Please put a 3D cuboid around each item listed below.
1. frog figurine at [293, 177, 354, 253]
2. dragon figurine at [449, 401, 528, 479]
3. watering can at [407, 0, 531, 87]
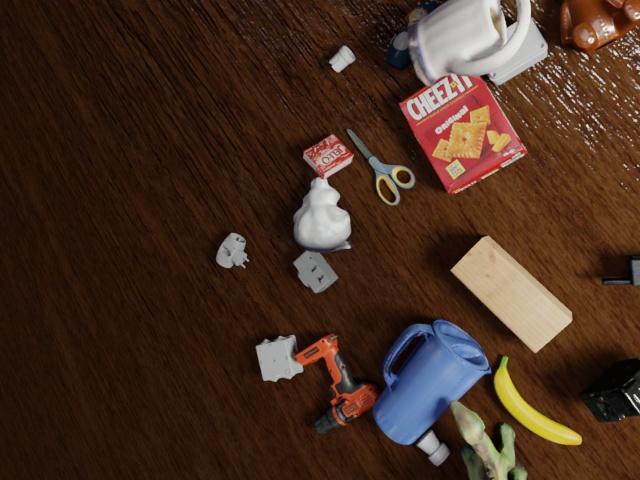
[{"bbox_3d":[0.003,-0.057,1.127,0.138,0.123,0.158,9,108,45],"label":"frog figurine"},{"bbox_3d":[0.312,0.483,0.915,0.121,0.242,0.413,-19,81,21],"label":"dragon figurine"},{"bbox_3d":[0.273,-0.421,0.963,0.222,0.102,0.356,-18,50,34],"label":"watering can"}]
